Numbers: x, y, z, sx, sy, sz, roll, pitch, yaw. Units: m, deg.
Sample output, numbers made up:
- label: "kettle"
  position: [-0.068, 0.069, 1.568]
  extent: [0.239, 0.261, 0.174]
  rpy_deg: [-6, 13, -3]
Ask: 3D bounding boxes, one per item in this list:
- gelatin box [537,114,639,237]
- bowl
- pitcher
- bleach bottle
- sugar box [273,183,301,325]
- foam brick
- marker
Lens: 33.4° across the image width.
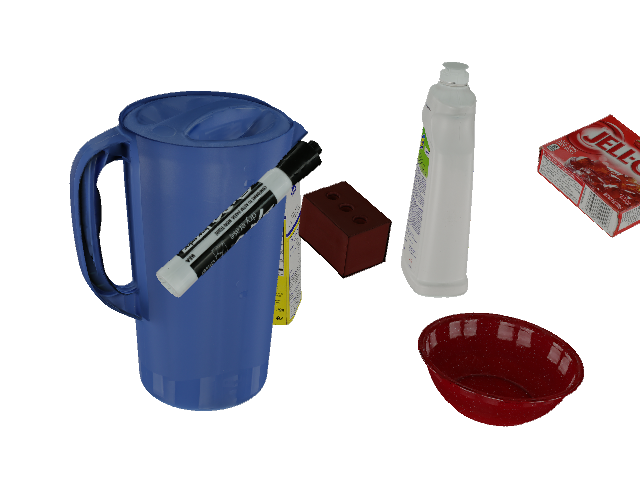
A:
- label: "gelatin box"
  position: [0.220, -0.051, 0.806]
  extent: [0.073, 0.030, 0.089]
  rpy_deg: [-24, 51, -21]
- label: "bowl"
  position: [0.172, 0.133, 1.046]
  extent: [0.162, 0.055, 0.162]
  rpy_deg: [5, 26, -3]
- label: "pitcher"
  position: [-0.102, 0.011, 0.849]
  extent: [0.149, 0.243, 0.144]
  rpy_deg: [10, 25, 13]
- label: "bleach bottle"
  position: [0.137, -0.070, 1.183]
  extent: [0.068, 0.251, 0.102]
  rpy_deg: [0, 25, -10]
- label: "sugar box"
  position: [-0.050, 0.002, 1.250]
  extent: [0.048, 0.176, 0.093]
  rpy_deg: [0, 18, 9]
- label: "foam brick"
  position: [0.023, -0.012, 1.019]
  extent: [0.052, 0.051, 0.078]
  rpy_deg: [-21, 45, -30]
- label: "marker"
  position: [-0.044, -0.015, 0.606]
  extent: [0.121, 0.020, 0.020]
  rpy_deg: [-44, 16, -17]
